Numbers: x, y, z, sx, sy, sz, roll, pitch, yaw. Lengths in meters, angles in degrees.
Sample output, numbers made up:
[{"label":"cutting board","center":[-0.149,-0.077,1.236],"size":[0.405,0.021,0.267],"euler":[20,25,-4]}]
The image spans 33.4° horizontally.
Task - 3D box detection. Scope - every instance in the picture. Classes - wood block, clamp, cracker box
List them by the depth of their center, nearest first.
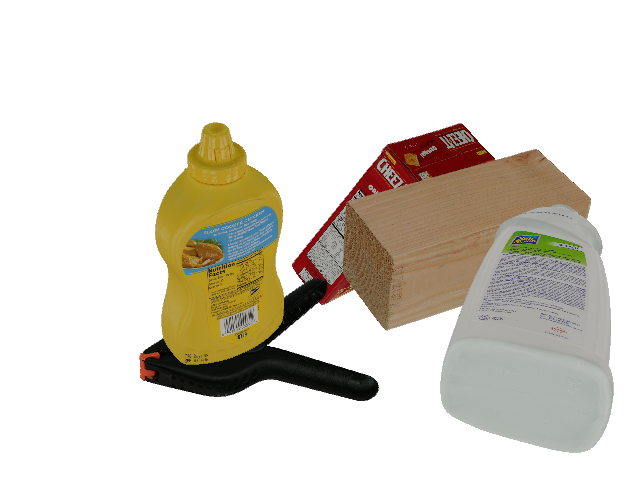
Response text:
[{"label":"clamp","center":[-0.058,0.106,0.981],"size":[0.209,0.036,0.165],"euler":[-12,37,-21]},{"label":"wood block","center":[0.133,-0.003,0.989],"size":[0.205,0.090,0.091],"euler":[-16,42,-21]},{"label":"cracker box","center":[0.082,-0.033,1.247],"size":[0.163,0.072,0.214],"euler":[-22,-23,-50]}]

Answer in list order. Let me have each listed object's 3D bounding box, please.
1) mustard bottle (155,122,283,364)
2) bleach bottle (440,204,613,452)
[{"label":"mustard bottle","center":[-0.073,0.000,0.782],"size":[0.096,0.192,0.058],"euler":[-20,43,-25]},{"label":"bleach bottle","center":[0.154,0.038,0.719],"size":[0.103,0.068,0.250],"euler":[13,28,15]}]
